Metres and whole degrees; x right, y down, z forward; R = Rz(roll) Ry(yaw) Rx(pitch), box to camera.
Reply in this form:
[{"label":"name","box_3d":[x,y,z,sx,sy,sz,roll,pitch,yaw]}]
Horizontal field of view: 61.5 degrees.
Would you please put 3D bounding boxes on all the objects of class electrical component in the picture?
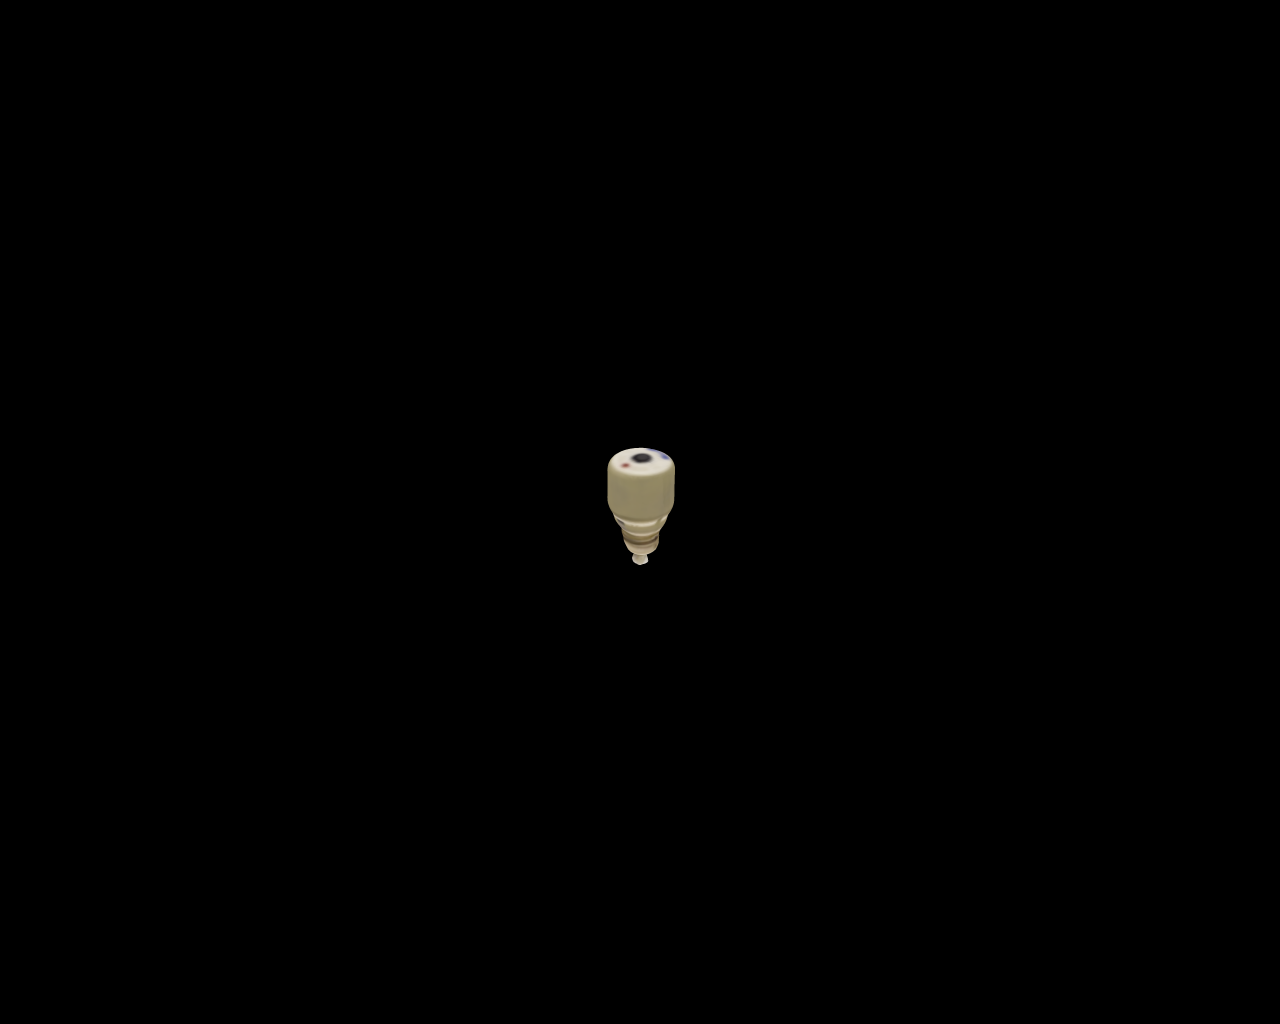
[{"label":"electrical component","box_3d":[0.001,-0.003,0.650,0.040,0.078,0.040,0,30,0]}]
